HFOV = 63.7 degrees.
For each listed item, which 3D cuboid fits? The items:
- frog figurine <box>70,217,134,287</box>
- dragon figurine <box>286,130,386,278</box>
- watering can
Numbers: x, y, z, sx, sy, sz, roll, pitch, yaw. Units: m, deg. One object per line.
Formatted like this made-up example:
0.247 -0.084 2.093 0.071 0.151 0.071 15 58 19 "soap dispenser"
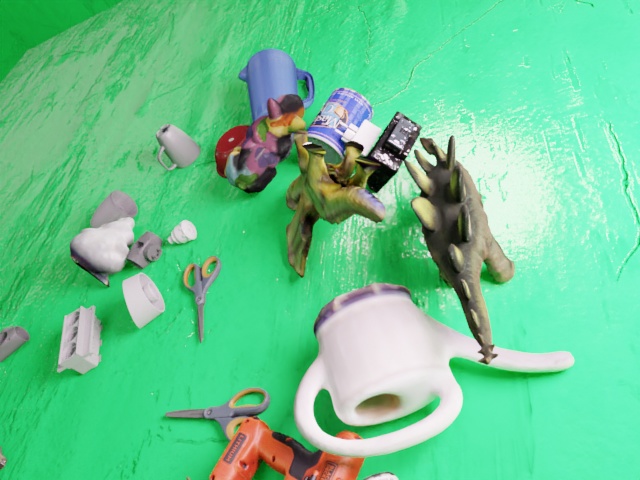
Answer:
-0.488 0.006 1.190 0.138 0.120 0.162 22 66 29 "frog figurine"
0.003 -0.045 0.887 0.419 0.122 0.238 -111 34 -59 "dragon figurine"
0.124 0.151 0.686 0.348 0.101 0.229 -20 43 -1 "watering can"
